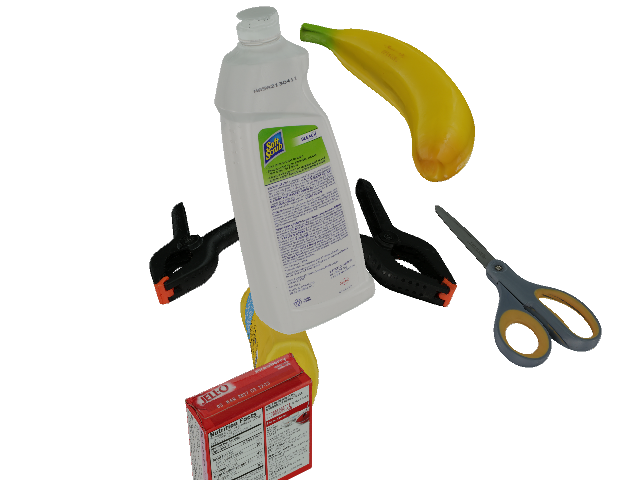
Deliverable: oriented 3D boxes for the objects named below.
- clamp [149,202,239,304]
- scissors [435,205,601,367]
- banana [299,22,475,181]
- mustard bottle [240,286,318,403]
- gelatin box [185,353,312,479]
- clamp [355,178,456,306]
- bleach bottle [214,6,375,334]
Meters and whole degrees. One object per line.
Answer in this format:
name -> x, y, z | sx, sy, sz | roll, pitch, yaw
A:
clamp -> -0.137, 0.009, 1.239 | 0.120, 0.039, 0.171 | -6, 38, 19
scissors -> 0.147, 0.041, 0.923 | 0.202, 0.016, 0.096 | 35, 55, 30
banana -> 0.051, -0.085, 0.646 | 0.069, 0.037, 0.198 | -11, 34, -19
mustard bottle -> -0.046, 0.091, 1.065 | 0.058, 0.096, 0.192 | -3, 28, -10
gelatin box -> -0.043, 0.118, 0.651 | 0.073, 0.089, 0.030 | -22, 46, -23
clamp -> 0.064, 0.010, 1.243 | 0.164, 0.036, 0.210 | -22, 53, -40
bleach bottle -> -0.022, -0.056, 0.818 | 0.102, 0.251, 0.068 | -25, 32, -27
